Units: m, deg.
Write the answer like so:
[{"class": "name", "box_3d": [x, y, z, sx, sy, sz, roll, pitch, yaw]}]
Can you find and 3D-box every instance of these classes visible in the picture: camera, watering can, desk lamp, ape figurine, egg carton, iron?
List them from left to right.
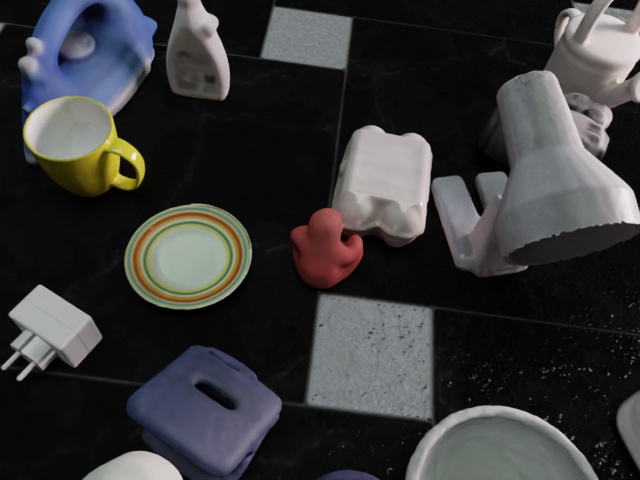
[{"class": "iron", "box_3d": [-0.296, -0.226, 0.684, 0.118, 0.141, 0.258, 15, 57, 4]}, {"class": "ape figurine", "box_3d": [0.005, 0.002, 0.596, 0.077, 0.092, 0.076, 25, 58, 11]}, {"class": "egg carton", "box_3d": [0.072, -0.065, 0.660, 0.107, 0.069, 0.150, 11, 56, 1]}, {"class": "desk lamp", "box_3d": [0.200, -0.045, 0.573, 0.118, 0.213, 0.203, -7, 58, -10]}, {"class": "camera", "box_3d": [0.274, -0.130, 0.704, 0.136, 0.101, 0.143, 25, 58, 11]}, {"class": "watering can", "box_3d": [0.360, -0.240, 0.730, 0.101, 0.194, 0.172, -33, 66, -24]}]

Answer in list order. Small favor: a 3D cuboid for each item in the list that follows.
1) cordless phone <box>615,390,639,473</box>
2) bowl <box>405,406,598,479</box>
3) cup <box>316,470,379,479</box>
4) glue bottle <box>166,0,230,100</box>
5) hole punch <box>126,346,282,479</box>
[{"class": "cordless phone", "box_3d": [0.346, 0.167, 0.466, 0.094, 0.185, 0.147, -16, 60, -15]}, {"class": "bowl", "box_3d": [0.144, 0.228, 0.472, 0.167, 0.075, 0.167, 3, 57, -4]}, {"class": "cup", "box_3d": [0.026, 0.244, 0.437, 0.092, 0.095, 0.117, -28, 64, -22]}, {"class": "glue bottle", "box_3d": [-0.152, -0.247, 0.694, 0.078, 0.173, 0.037, 9, 56, 0]}, {"class": "hole punch", "box_3d": [-0.096, 0.145, 0.492, 0.108, 0.091, 0.101, 29, 59, 13]}]
